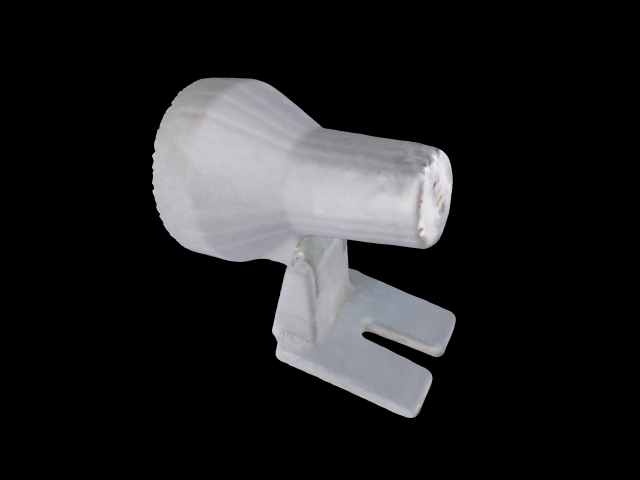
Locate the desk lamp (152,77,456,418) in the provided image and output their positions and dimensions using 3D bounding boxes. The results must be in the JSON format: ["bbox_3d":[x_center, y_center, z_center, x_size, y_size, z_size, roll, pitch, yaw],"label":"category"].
[{"bbox_3d":[0.004,0.001,0.400,0.202,0.214,0.118,21,56,15],"label":"desk lamp"}]
